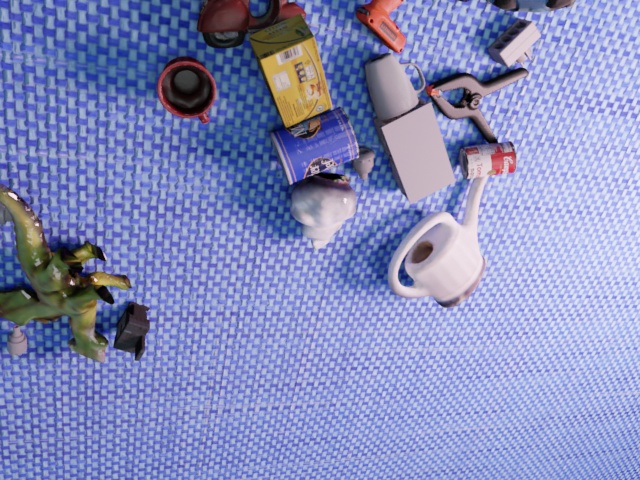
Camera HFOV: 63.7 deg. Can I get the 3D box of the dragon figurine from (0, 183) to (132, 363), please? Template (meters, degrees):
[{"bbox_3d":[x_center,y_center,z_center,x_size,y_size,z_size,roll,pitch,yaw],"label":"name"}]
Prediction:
[{"bbox_3d":[-0.519,0.088,0.955,0.242,0.125,0.403,-28,122,10],"label":"dragon figurine"}]

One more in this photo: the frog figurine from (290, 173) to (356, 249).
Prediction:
[{"bbox_3d":[0.003,-0.051,1.023,0.138,0.124,0.157,-3,108,-37],"label":"frog figurine"}]

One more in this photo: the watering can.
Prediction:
[{"bbox_3d":[0.303,0.011,1.157,0.348,0.105,0.221,-46,121,-1],"label":"watering can"}]
